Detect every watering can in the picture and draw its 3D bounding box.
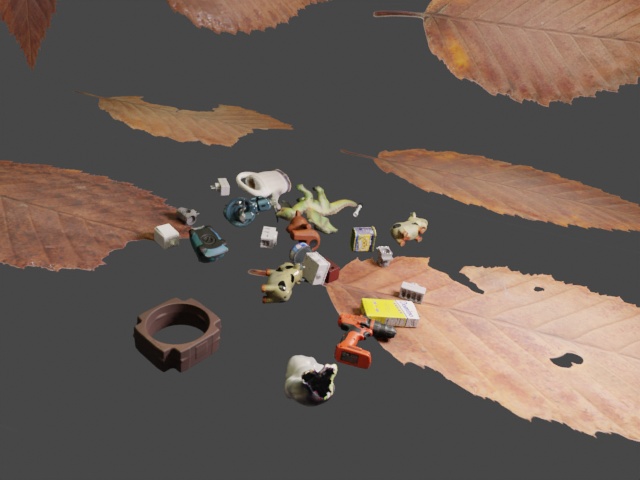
[{"bbox_3d":[-0.223,-0.228,2.300,0.226,0.102,0.352,-18,41,-39],"label":"watering can"}]

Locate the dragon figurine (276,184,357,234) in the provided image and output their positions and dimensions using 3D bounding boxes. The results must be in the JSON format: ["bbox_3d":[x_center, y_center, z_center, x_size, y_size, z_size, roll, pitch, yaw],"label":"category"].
[{"bbox_3d":[0.007,-0.110,2.192,0.410,0.119,0.248,6,46,-23],"label":"dragon figurine"}]

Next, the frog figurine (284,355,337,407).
[{"bbox_3d":[-0.039,0.368,1.352,0.139,0.122,0.158,-28,9,-35],"label":"frog figurine"}]
